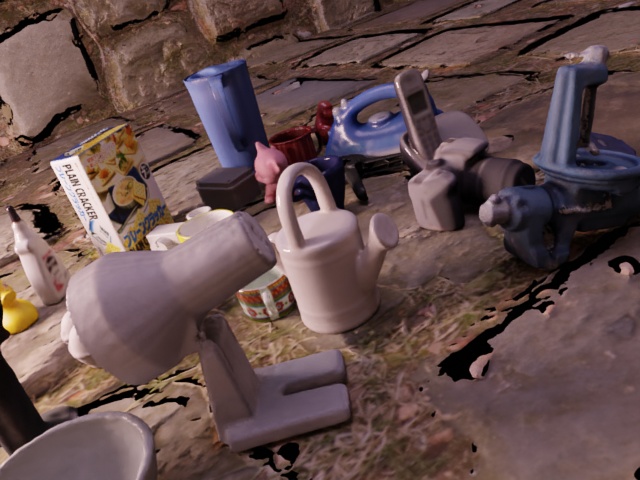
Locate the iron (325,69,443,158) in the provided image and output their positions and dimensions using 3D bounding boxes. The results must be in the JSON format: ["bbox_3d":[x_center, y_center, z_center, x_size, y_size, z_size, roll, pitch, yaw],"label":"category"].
[{"bbox_3d":[0.111,-0.233,1.113,0.258,0.142,0.118,-11,27,14],"label":"iron"}]

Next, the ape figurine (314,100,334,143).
[{"bbox_3d":[0.017,-0.272,1.307,0.075,0.092,0.078,11,38,45],"label":"ape figurine"}]

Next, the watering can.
[{"bbox_3d":[0.007,0.001,0.659,0.172,0.194,0.101,-11,27,14],"label":"watering can"}]

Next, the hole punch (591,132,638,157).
[{"bbox_3d":[0.369,-0.114,0.773,0.101,0.091,0.108,-12,27,12],"label":"hole punch"}]

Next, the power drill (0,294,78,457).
[{"bbox_3d":[-0.332,0.139,0.589,0.076,0.209,0.229,-24,27,-11],"label":"power drill"}]

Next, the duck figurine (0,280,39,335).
[{"bbox_3d":[-0.513,0.101,0.919,0.104,0.086,0.078,-1,31,32],"label":"duck figurine"}]

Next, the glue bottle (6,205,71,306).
[{"bbox_3d":[-0.474,0.021,0.952,0.037,0.173,0.078,-17,26,2],"label":"glue bottle"}]

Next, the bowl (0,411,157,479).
[{"bbox_3d":[-0.207,0.230,0.484,0.167,0.075,0.167,-14,26,8],"label":"bowl"}]

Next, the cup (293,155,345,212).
[{"bbox_3d":[-0.003,-0.071,0.922,0.091,0.095,0.118,9,37,43],"label":"cup"}]

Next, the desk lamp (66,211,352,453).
[{"bbox_3d":[-0.096,0.086,0.537,0.203,0.214,0.118,-17,26,3],"label":"desk lamp"}]

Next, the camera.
[{"bbox_3d":[0.216,-0.084,0.800,0.143,0.101,0.136,-35,31,-31],"label":"camera"}]

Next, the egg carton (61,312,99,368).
[{"bbox_3d":[-0.271,0.105,0.776,0.150,0.069,0.107,-32,29,-26],"label":"egg carton"}]

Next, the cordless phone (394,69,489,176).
[{"bbox_3d":[0.195,-0.201,0.946,0.148,0.185,0.093,-30,29,-24],"label":"cordless phone"}]

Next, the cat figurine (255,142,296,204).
[{"bbox_3d":[-0.087,-0.137,1.077,0.067,0.118,0.128,-13,26,10],"label":"cat figurine"}]

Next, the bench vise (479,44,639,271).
[{"bbox_3d":[0.274,-0.086,0.629,0.208,0.220,0.121,-33,30,-27],"label":"bench vise"}]
